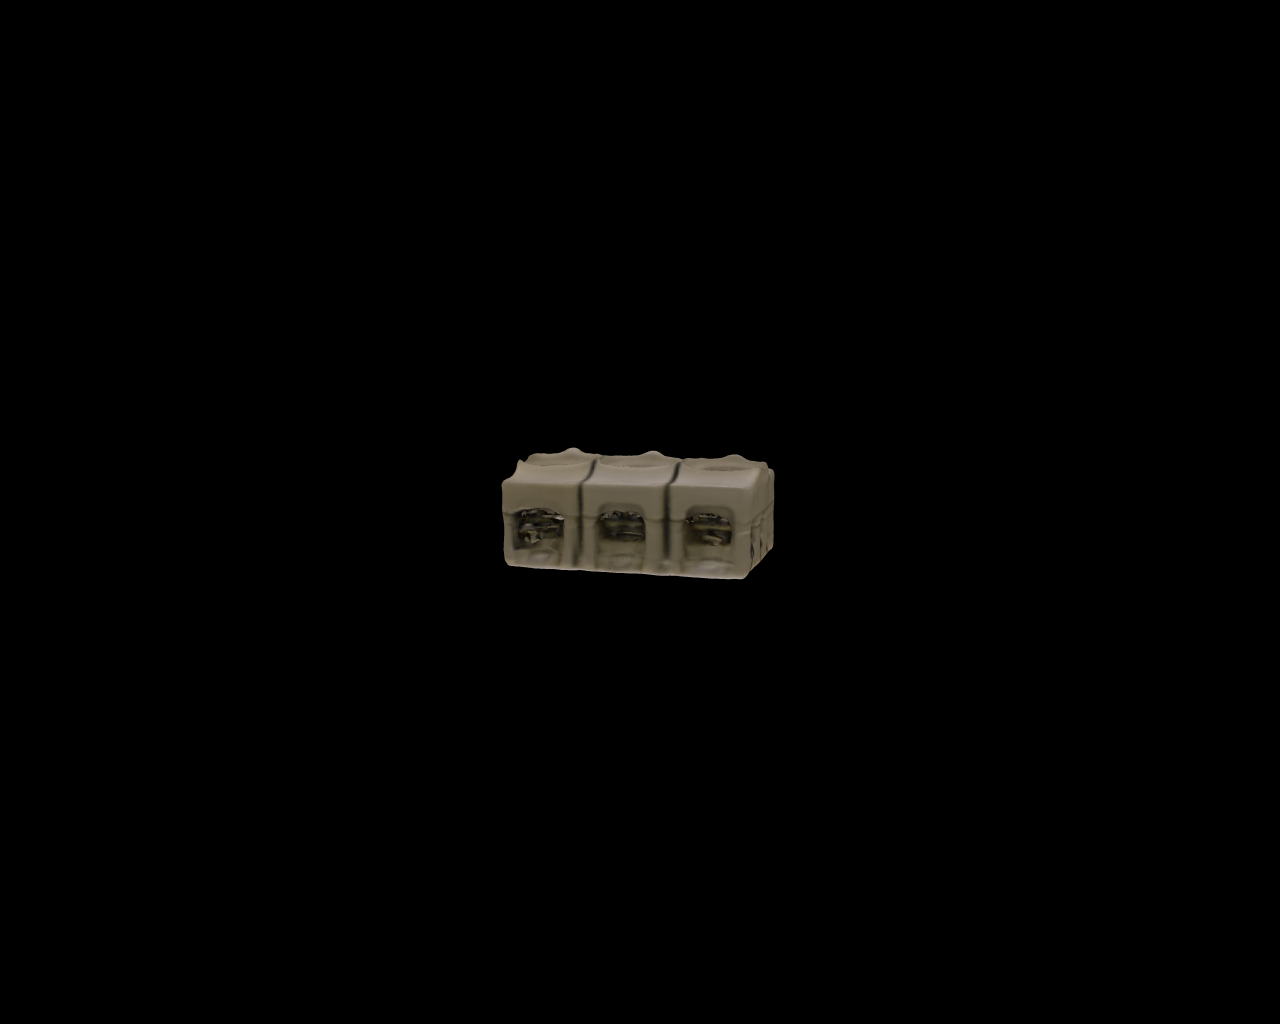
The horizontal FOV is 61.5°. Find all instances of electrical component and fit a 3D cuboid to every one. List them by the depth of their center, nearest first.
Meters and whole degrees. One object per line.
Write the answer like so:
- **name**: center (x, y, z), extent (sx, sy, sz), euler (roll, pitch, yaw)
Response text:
- **electrical component**: center (0.001, -0.003, 0.650), extent (0.150, 0.061, 0.089), euler (3, 12, 16)
